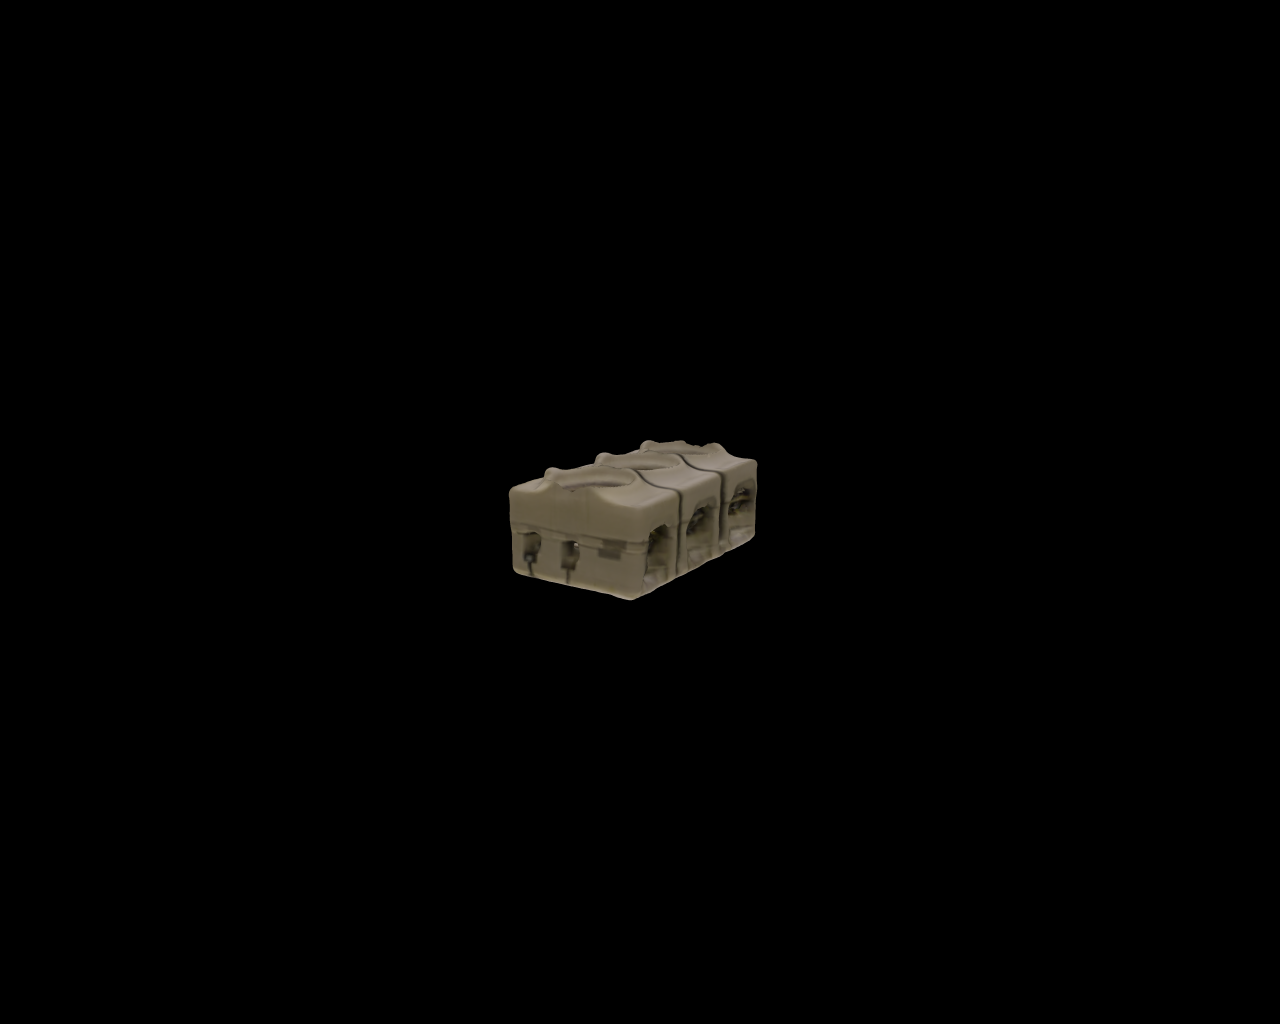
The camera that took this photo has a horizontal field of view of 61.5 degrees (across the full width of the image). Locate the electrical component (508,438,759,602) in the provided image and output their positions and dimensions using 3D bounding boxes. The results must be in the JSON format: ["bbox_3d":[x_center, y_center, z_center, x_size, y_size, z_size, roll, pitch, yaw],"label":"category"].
[{"bbox_3d":[0.001,-0.003,0.650,0.089,0.061,0.150,8,16,31],"label":"electrical component"}]
